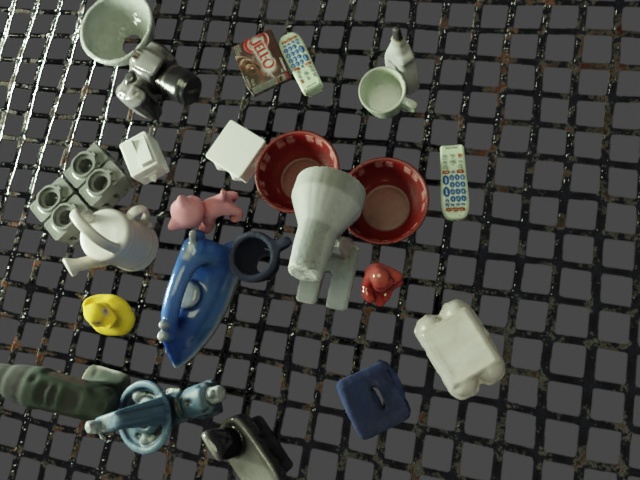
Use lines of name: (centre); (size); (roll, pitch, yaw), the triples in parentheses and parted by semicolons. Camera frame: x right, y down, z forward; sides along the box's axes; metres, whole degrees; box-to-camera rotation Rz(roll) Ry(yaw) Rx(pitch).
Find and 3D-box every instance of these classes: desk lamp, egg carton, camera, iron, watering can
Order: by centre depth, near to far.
egg carton: (0.231, 0.179, 0.947); (0.107, 0.069, 0.150); (-32, 73, 3)
desk lamp: (0.009, 0.003, 0.957); (0.117, 0.214, 0.203); (9, 80, 14)
iron: (-0.238, 0.105, 1.024); (0.118, 0.141, 0.258); (15, 81, 15)
watering can: (-0.390, 0.000, 1.051); (0.100, 0.194, 0.173); (25, 84, 16)
camera: (-0.321, -0.317, 1.157); (0.136, 0.101, 0.143); (28, 85, 16)

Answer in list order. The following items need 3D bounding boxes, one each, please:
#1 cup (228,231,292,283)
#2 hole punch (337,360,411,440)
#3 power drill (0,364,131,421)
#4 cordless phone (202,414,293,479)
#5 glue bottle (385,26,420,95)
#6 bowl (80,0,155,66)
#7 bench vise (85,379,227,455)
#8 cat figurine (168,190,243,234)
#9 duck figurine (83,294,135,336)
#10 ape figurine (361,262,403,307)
cup: (-0.097, 0.031, 1.035); (0.117, 0.095, 0.091); (-27, 73, 5)
hole punch: (0.090, 0.261, 0.947); (0.101, 0.091, 0.108); (-28, 73, 5)
power drill: (-0.434, 0.260, 0.995); (0.229, 0.209, 0.076); (11, 80, 14)
cordless phone: (-0.127, 0.357, 0.921); (0.094, 0.185, 0.147); (-43, 73, 0)
glue bottle: (0.144, -0.329, 1.025); (0.037, 0.173, 0.078); (-36, 73, 2)
bowl: (-0.416, -0.436, 1.217); (0.167, 0.075, 0.167); (-3, 77, 11)
bench vise: (-0.271, 0.274, 0.951); (0.207, 0.220, 0.121); (-36, 73, 2)
cat figurine: (-0.221, -0.059, 1.069); (0.127, 0.118, 0.067); (-24, 74, 6)
duck figurine: (-0.413, 0.139, 1.081); (0.104, 0.086, 0.077); (27, 84, 16)
ape figurine: (0.104, 0.071, 0.986); (0.077, 0.092, 0.076); (-15, 75, 8)
